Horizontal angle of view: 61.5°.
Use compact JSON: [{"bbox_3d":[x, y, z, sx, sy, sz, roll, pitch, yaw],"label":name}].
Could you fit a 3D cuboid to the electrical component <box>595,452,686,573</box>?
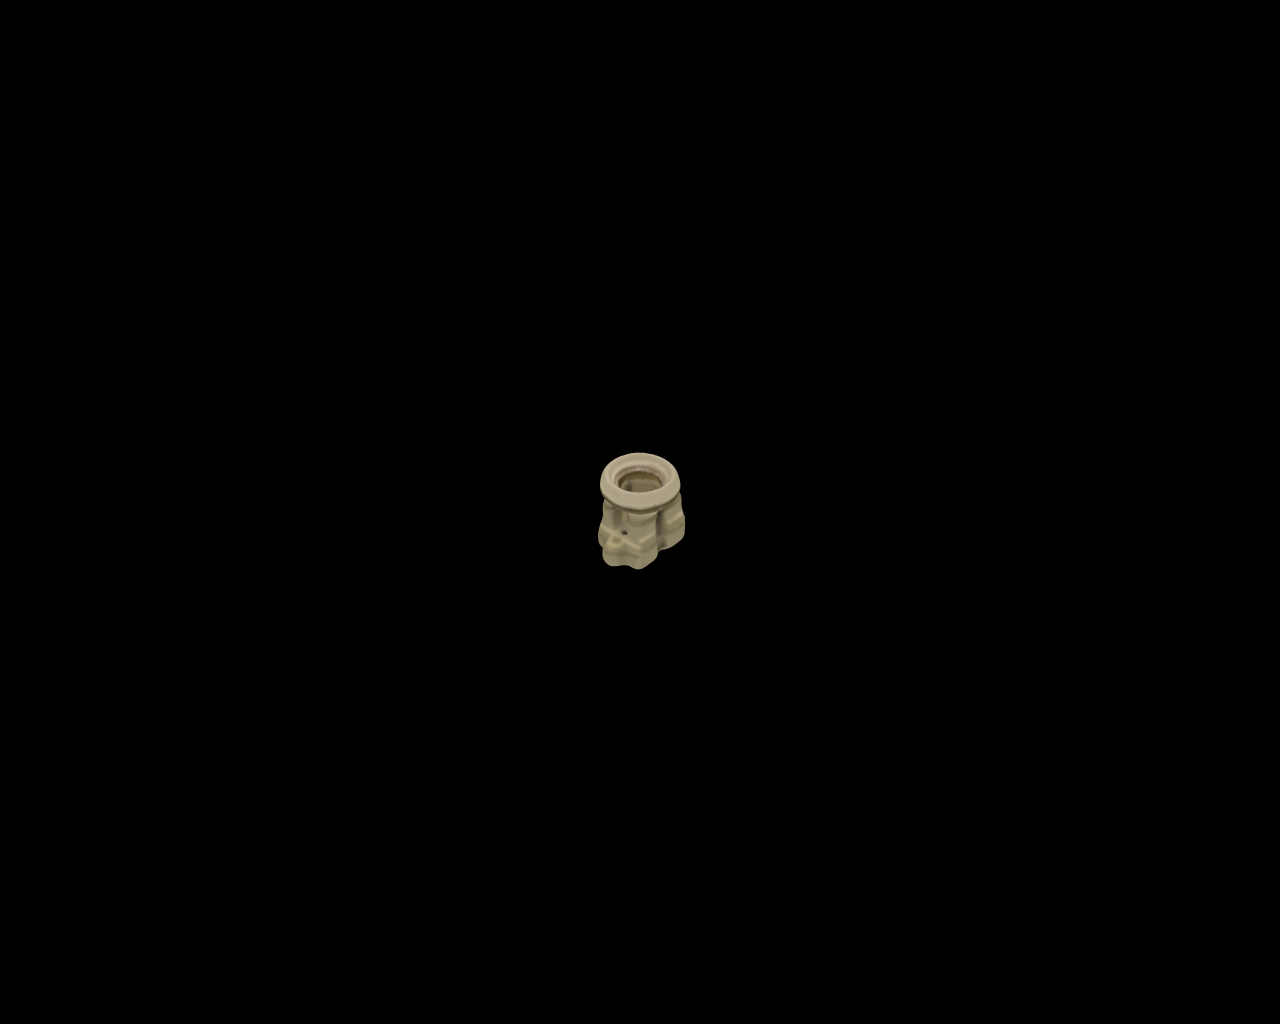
[{"bbox_3d":[0.001,-0.003,0.650,0.048,0.055,0.066,31,49,31],"label":"electrical component"}]
